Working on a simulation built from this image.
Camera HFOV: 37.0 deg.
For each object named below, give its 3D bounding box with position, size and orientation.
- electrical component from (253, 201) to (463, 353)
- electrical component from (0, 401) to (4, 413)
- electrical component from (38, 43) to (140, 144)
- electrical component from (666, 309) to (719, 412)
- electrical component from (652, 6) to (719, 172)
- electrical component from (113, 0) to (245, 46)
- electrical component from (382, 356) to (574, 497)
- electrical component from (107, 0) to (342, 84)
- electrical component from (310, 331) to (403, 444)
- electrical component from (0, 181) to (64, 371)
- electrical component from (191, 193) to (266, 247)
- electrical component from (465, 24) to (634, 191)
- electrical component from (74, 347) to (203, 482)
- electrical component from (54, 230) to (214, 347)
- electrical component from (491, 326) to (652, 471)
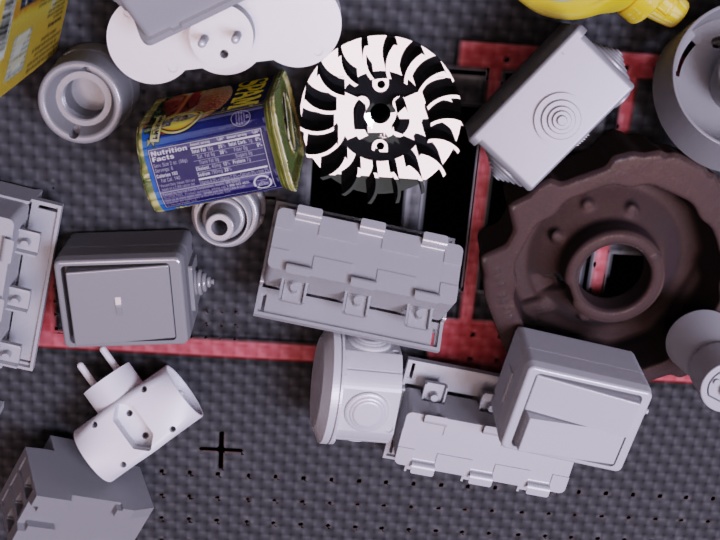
[{"bbox_3d":[0.000,0.000,0.687,0.121,0.063,0.078,12,70,-6],"label":"electrical component"},{"bbox_3d":[-0.293,0.109,0.741,0.081,0.042,0.063,9,113,-4],"label":"electrical component"},{"bbox_3d":[-0.166,-0.107,0.656,0.055,0.047,0.055,0,112,-1],"label":"electrical component"},{"bbox_3d":[0.219,0.058,0.663,0.044,0.065,0.044,0,114,0],"label":"electrical component"},{"bbox_3d":[0.226,-0.109,0.642,0.099,0.064,0.099,0,84,2],"label":"electrical component"},{"bbox_3d":[-0.101,-0.187,0.596,0.100,0.099,0.048,-25,153,4],"label":"electrical component"},{"bbox_3d":[0.084,0.112,0.740,0.121,0.063,0.078,11,111,-6],"label":"electrical component"},{"bbox_3d":[-0.080,-0.140,0.630,0.138,0.073,0.052,-6,112,1],"label":"electrical component"},{"bbox_3d":[-0.004,0.077,0.716,0.051,0.080,0.080,6,111,-9],"label":"electrical component"},{"bbox_3d":[-0.243,0.009,0.691,0.079,0.063,0.121,14,111,-7],"label":"electrical component"},{"bbox_3d":[-0.085,-0.035,0.678,0.048,0.062,0.048,0,107,0],"label":"electrical component"},{"bbox_3d":[0.111,-0.097,0.639,0.048,0.099,0.099,43,103,-6],"label":"electrical component"},{"bbox_3d":[-0.161,0.090,0.733,0.077,0.043,0.079,-36,90,-2],"label":"electrical component"},{"bbox_3d":[-0.144,0.013,0.696,0.096,0.061,0.061,-2,112,-1],"label":"electrical component"},{"bbox_3d":[0.138,0.084,0.676,0.096,0.061,0.061,13,114,-6],"label":"electrical component"}]
